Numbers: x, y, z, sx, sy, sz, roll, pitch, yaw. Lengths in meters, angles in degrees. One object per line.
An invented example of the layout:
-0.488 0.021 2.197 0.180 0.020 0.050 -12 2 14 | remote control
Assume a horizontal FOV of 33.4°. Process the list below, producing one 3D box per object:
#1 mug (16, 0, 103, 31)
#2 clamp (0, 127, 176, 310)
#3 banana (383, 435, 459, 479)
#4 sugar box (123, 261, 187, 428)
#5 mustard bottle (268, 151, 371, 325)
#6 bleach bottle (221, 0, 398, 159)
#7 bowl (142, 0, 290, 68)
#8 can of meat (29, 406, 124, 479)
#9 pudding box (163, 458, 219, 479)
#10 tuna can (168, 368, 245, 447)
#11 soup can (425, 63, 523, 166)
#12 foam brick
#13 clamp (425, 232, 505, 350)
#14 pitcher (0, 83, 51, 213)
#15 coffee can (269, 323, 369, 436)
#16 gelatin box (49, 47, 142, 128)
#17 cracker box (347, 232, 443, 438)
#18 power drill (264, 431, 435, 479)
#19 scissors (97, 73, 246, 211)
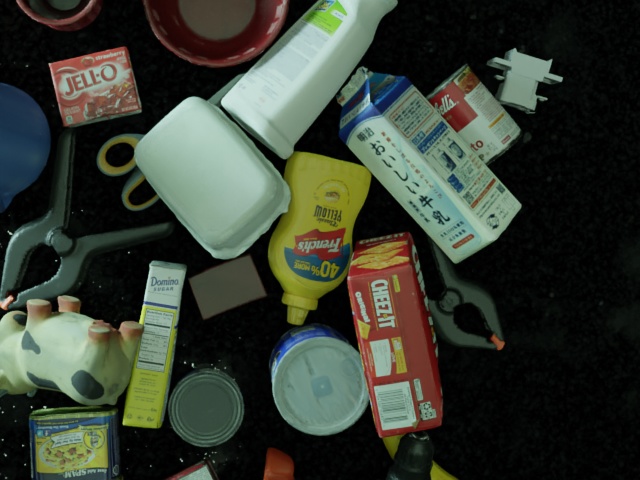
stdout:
-0.278 -0.286 1.164 0.093 0.081 0.117 13 91 -5 | mug
-0.288 -0.010 1.191 0.210 0.036 0.164 -41 90 3 | clamp
0.120 0.248 1.234 0.198 0.037 0.069 45 83 -4 | banana
-0.181 0.113 1.178 0.048 0.093 0.176 7 91 -7 | sugar box
-0.008 0.002 1.203 0.096 0.058 0.191 12 92 -24 | mustard bottle
0.008 -0.213 1.183 0.251 0.068 0.103 -48 51 -3 | bleach bottle
-0.115 -0.270 1.190 0.162 0.055 0.162 0 92 -4 | bowl
-0.274 0.232 1.194 0.102 0.057 0.084 -3 90 -5 | can of meat
-0.145 0.319 1.215 0.090 0.039 0.113 -25 92 -3 | pudding box
-0.129 0.190 1.214 0.086 0.034 0.086 0 92 -4 | tuna can
0.172 -0.139 1.209 0.068 0.068 0.102 -41 95 -2 | soup can
-0.105 0.052 1.203 0.078 0.051 0.053 -20 92 -4 | foam brick
0.148 0.058 1.229 0.171 0.039 0.120 32 96 -3 | clamp
-0.373 -0.123 1.082 0.149 0.243 0.145 39 90 2 | pitcher
-0.003 0.149 1.169 0.102 0.140 0.103 0 92 -4 | coffee can
-0.251 -0.171 1.195 0.089 0.030 0.073 -13 92 -4 | gelatin box
0.081 0.089 1.108 0.072 0.213 0.164 -11 98 7 | cracker box
0.028 0.283 1.194 0.187 0.057 0.184 9 113 -1 | power drill
-0.175 -0.128 1.209 0.096 0.016 0.202 32 89 -4 | scissors
